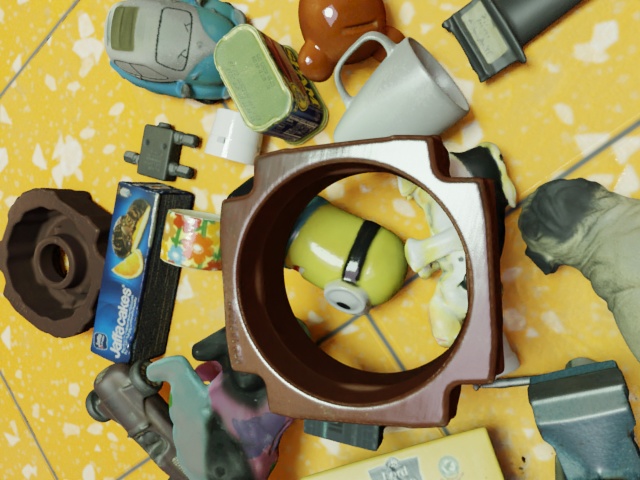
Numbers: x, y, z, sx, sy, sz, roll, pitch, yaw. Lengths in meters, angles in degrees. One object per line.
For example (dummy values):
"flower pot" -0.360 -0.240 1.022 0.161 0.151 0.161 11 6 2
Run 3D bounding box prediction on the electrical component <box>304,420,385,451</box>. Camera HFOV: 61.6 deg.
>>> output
"electrical component" 0.025 0.156 0.488 0.075 0.119 0.047 5 96 19

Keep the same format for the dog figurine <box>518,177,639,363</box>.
"dog figurine" 0.225 0.042 0.381 0.191 0.121 0.172 10 83 60

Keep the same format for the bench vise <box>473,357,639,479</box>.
"bench vise" 0.226 0.212 0.398 0.129 0.224 0.240 -27 115 16

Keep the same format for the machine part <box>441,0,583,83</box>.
"machine part" 0.177 -0.196 0.444 0.139 0.039 0.084 -34 72 23

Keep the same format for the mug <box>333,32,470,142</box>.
"mug" 0.055 -0.116 0.469 0.109 0.081 0.107 39 120 -18

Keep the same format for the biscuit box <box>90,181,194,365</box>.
"biscuit box" -0.200 0.038 0.601 0.059 0.063 0.202 17 100 22

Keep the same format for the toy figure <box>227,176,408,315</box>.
"toy figure" -0.002 -0.002 0.508 0.180 0.082 0.089 37 108 18

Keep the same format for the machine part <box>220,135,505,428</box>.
"machine part" 0.032 0.029 0.408 0.201 0.087 0.201 -3 92 22

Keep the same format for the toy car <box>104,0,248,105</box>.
"toy car" -0.161 -0.204 0.547 0.162 0.103 0.109 15 98 19

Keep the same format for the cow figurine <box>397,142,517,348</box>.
"cow figurine" 0.124 0.004 0.458 0.098 0.068 0.167 -11 81 16

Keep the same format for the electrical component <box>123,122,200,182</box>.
"electrical component" -0.180 -0.100 0.604 0.094 0.021 0.063 15 99 21

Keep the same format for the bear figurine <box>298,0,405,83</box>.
"bear figurine" 0.003 -0.251 0.484 0.120 0.132 0.195 -22 119 -10

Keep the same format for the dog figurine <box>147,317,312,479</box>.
"dog figurine" -0.065 0.199 0.505 0.192 0.108 0.219 -27 69 13

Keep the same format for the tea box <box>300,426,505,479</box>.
"tea box" 0.078 0.232 0.463 0.170 0.068 0.098 -21 63 8

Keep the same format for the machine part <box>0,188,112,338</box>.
"machine part" -0.309 0.026 0.649 0.180 0.056 0.179 2 96 22

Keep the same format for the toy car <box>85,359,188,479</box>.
"toy car" -0.170 0.217 0.584 0.089 0.053 0.202 -31 102 18
